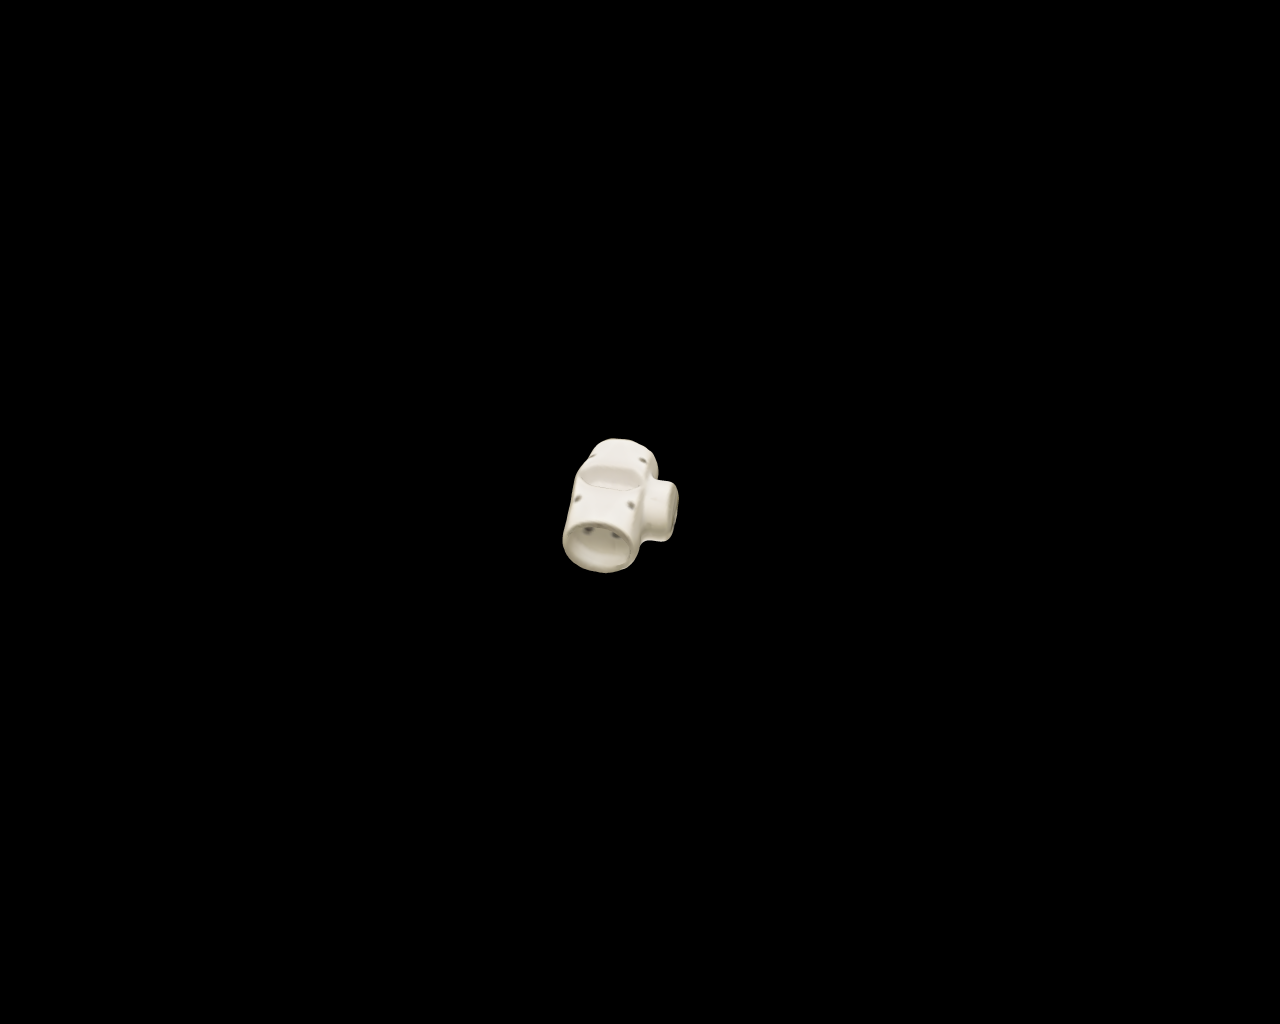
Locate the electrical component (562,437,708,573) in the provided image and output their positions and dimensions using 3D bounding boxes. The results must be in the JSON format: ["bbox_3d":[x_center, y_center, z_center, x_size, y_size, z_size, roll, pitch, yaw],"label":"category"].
[{"bbox_3d":[0.001,-0.003,0.650,0.079,0.043,0.077,8,44,8],"label":"electrical component"}]
